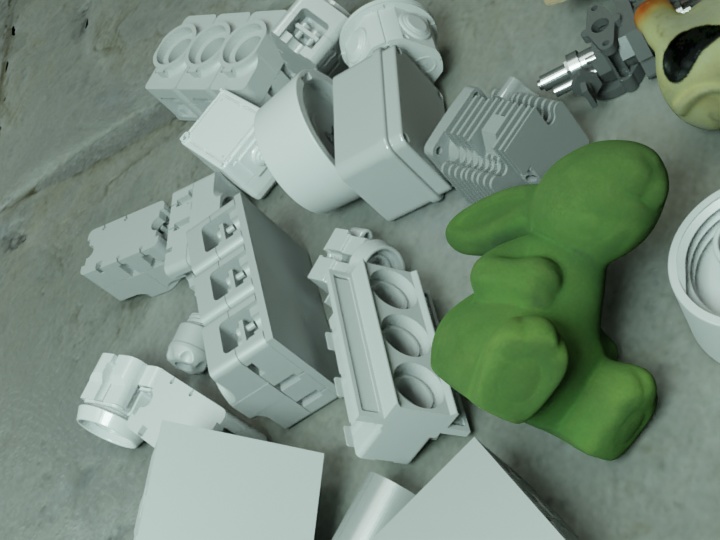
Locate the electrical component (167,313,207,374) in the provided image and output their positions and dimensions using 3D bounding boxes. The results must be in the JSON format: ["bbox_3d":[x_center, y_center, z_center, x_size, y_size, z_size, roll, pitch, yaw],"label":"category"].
[{"bbox_3d":[-0.129,0.051,0.860,0.035,0.035,0.061,-1,57,39],"label":"electrical component"}]

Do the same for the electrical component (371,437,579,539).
[{"bbox_3d":[0.049,0.183,0.596,0.150,0.062,0.089,-45,42,2],"label":"electrical component"}]

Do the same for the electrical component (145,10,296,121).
[{"bbox_3d":[-0.125,-0.193,1.017,0.150,0.062,0.089,9,66,43],"label":"electrical component"}]

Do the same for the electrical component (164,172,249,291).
[{"bbox_3d":[-0.124,-0.031,0.904,0.056,0.050,0.089,-22,48,26],"label":"electrical component"}]

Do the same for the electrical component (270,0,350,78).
[{"bbox_3d":[-0.034,-0.196,0.920,0.050,0.089,0.055,38,86,10],"label":"electrical component"}]

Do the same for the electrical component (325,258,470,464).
[{"bbox_3d":[0.017,0.061,0.706,0.063,0.079,0.121,-57,32,37],"label":"electrical component"}]

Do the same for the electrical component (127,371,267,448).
[{"bbox_3d":[-0.117,0.119,0.782,0.089,0.056,0.050,22,76,46],"label":"electrical component"}]

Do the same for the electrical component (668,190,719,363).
[{"bbox_3d":[0.224,-0.003,0.592,0.108,0.060,0.108,-21,48,26],"label":"electrical component"}]

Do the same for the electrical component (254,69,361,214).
[{"bbox_3d":[-0.037,-0.095,0.843,0.060,0.108,0.108,-30,45,26],"label":"electrical component"}]

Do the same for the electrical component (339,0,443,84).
[{"bbox_3d":[0.026,-0.175,0.869,0.080,0.080,0.051,-28,51,21],"label":"electrical component"}]

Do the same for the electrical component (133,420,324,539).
[{"bbox_3d":[-0.091,0.198,0.655,0.060,0.105,0.186,120,161,-55],"label":"electrical component"}]

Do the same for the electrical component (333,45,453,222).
[{"bbox_3d":[0.025,-0.105,0.818,0.057,0.078,0.113,-25,47,27],"label":"electrical component"}]

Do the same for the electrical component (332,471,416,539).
[{"bbox_3d":[0.005,0.169,0.656,0.043,0.043,0.081,17,71,45],"label":"electrical component"}]

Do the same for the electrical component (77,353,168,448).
[{"bbox_3d":[-0.188,0.104,0.851,0.078,0.058,0.057,2,58,40],"label":"electrical component"}]

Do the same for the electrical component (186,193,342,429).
[{"bbox_3d":[-0.074,0.031,0.788,0.062,0.089,0.150,-33,44,15],"label":"electrical component"}]

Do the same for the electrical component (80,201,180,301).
[{"bbox_3d":[-0.189,-0.014,0.940,0.089,0.056,0.050,-19,49,28],"label":"electrical component"}]

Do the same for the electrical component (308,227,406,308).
[{"bbox_3d":[0.000,0.000,0.785,0.055,0.048,0.066,12,68,51],"label":"electrical component"}]

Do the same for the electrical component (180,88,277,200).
[{"bbox_3d":[-0.098,-0.105,0.930,0.061,0.061,0.096,-52,42,-4],"label":"electrical component"}]
